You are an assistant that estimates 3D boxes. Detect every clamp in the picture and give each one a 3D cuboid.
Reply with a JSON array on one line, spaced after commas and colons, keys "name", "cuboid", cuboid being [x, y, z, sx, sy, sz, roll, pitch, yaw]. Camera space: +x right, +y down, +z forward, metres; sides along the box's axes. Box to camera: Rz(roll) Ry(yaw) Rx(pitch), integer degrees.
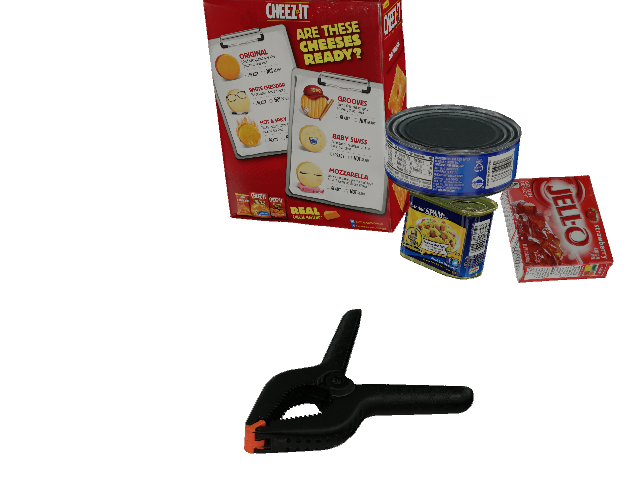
[{"name": "clamp", "cuboid": [0.024, 0.141, 0.960, 0.165, 0.036, 0.209, 28, 39, 34]}]

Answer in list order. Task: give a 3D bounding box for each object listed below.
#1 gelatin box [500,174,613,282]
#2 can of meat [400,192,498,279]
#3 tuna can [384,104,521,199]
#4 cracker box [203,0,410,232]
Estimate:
[{"name": "gelatin box", "cuboid": [0.192, -0.011, 0.873, 0.073, 0.089, 0.030, -3, -33, -3]}, {"name": "can of meat", "cuboid": [0.140, -0.012, 1.183, 0.102, 0.084, 0.057, 25, 28, 37]}, {"name": "tuna can", "cuboid": [0.083, -0.057, 0.680, 0.086, 0.034, 0.086, 1, 26, 0]}, {"name": "cracker box", "cuboid": [-0.007, -0.121, 0.965, 0.164, 0.214, 0.072, 6, 29, 20]}]
